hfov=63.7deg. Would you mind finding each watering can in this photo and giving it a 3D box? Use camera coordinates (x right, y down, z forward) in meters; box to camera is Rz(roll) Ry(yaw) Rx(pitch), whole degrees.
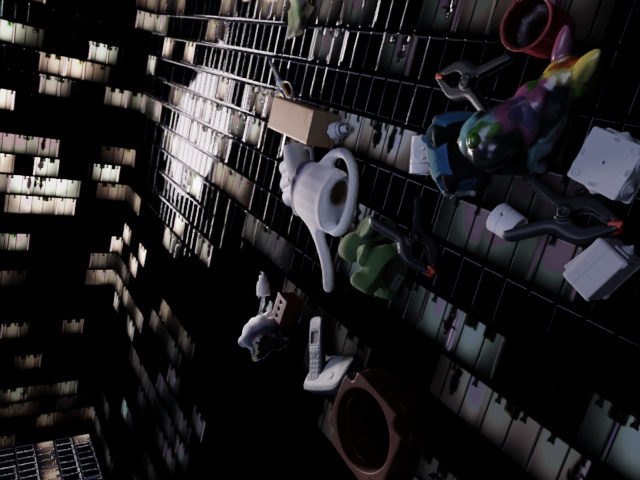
[{"bbox_3d":[0.004,-0.065,1.283,0.226,0.104,0.344,28,110,52],"label":"watering can"}]

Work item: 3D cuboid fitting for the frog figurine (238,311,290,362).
[{"bbox_3d":[-0.176,0.257,1.493,0.137,0.121,0.162,-44,35,1],"label":"frog figurine"}]

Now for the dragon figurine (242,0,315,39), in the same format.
[{"bbox_3d":[-0.102,-0.707,1.499,0.407,0.123,0.244,-16,82,53],"label":"dragon figurine"}]
